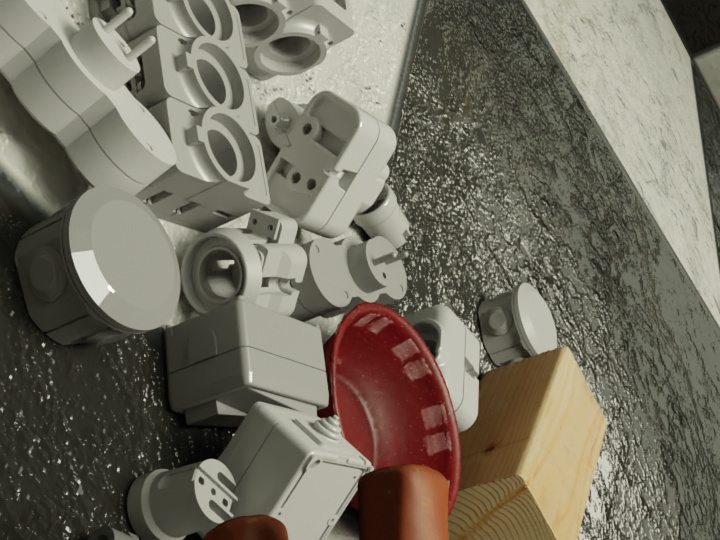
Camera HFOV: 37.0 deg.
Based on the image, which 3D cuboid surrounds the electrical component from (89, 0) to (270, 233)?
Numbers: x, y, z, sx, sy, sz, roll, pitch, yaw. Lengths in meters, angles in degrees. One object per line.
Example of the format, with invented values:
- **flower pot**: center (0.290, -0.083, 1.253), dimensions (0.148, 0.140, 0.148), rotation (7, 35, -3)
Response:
- **electrical component**: center (-0.112, -0.111, 0.685), dimensions (0.089, 0.062, 0.150), rotation (19, 55, -55)

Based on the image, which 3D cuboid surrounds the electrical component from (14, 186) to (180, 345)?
- **electrical component**: center (-0.138, 0.000, 0.573), dimensions (0.080, 0.051, 0.080), rotation (39, 39, -42)

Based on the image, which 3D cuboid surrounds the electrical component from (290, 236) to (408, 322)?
- **electrical component**: center (0.000, 0.000, 0.790), dimensions (0.138, 0.074, 0.052), rotation (-5, 75, -61)

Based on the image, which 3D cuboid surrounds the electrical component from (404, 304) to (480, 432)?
- **electrical component**: center (0.057, 0.078, 0.858), dimensions (0.059, 0.054, 0.095), rotation (47, 35, -35)

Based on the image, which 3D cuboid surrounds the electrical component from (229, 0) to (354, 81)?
- **electrical component**: center (-0.083, -0.200, 0.768), dimensions (0.150, 0.089, 0.061), rotation (26, 50, -52)

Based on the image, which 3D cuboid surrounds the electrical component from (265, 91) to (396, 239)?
- **electrical component**: center (-0.020, -0.074, 0.784), dimensions (0.054, 0.095, 0.059), rotation (37, 10, 35)

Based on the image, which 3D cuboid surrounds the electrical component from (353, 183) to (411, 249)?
- **electrical component**: center (0.018, -0.043, 0.890), dimensions (0.046, 0.040, 0.040), rotation (53, 31, -38)

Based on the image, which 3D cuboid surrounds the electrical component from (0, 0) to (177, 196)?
- **electrical component**: center (-0.146, -0.112, 0.586), dimensions (0.138, 0.074, 0.052), rotation (52, 12, -11)

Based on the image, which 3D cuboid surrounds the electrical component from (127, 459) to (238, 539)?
- **electrical component**: center (-0.094, 0.122, 0.571), dimensions (0.040, 0.046, 0.040), rotation (39, 39, -42)

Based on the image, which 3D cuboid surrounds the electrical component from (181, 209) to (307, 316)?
- **electrical component**: center (-0.074, 0.002, 0.671), dimensions (0.057, 0.058, 0.078), rotation (-2, 111, -59)

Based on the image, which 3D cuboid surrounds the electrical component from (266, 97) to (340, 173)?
- **electrical component**: center (-0.042, -0.104, 0.823), dimensions (0.081, 0.043, 0.043), rotation (18, 56, -56)

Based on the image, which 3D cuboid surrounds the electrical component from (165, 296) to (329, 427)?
- **electrical component**: center (-0.063, 0.063, 0.649), dimensions (0.096, 0.062, 0.061), rotation (25, 50, -52)

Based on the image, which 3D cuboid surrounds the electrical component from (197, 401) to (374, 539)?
- **electrical component**: center (-0.044, 0.117, 0.606), dimensions (0.061, 0.096, 0.062), rotation (36, 7, 37)

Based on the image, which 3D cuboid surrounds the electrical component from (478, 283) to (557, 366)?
- **electrical component**: center (0.155, 0.057, 1.045), dimensions (0.080, 0.051, 0.080), rotation (39, 39, -42)
